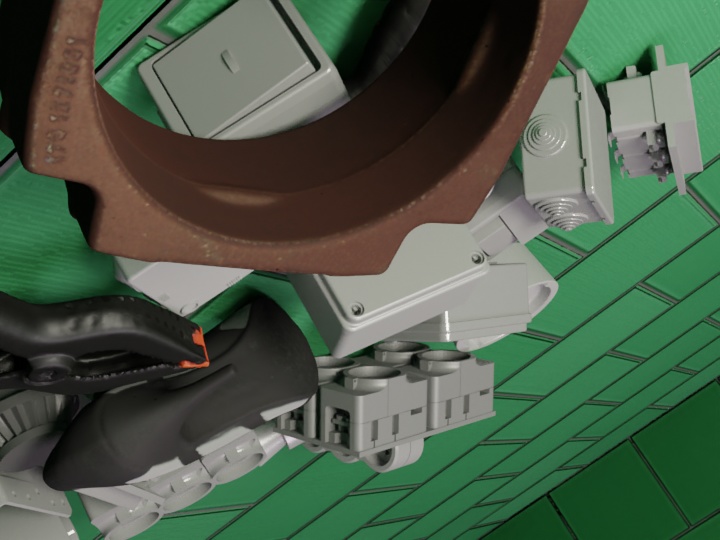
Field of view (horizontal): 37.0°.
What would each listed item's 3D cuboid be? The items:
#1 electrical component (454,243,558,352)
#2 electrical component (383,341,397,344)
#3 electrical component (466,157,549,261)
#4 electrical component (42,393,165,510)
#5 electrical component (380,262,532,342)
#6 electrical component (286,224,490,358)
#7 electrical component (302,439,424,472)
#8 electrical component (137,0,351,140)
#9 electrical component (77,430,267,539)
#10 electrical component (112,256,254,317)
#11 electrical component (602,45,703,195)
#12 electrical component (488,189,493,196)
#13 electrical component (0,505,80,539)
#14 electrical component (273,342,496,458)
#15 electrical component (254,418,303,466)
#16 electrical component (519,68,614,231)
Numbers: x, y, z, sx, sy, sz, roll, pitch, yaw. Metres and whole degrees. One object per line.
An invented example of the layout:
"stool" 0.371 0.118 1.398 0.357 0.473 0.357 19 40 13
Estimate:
"electrical component" 0.118 0.019 0.979 0.108 0.060 0.108 -27 158 -12
"electrical component" 0.044 0.033 0.938 0.065 0.044 0.044 -22 157 -35
"electrical component" 0.101 -0.048 0.812 0.062 0.061 0.096 -35 158 9
"electrical component" -0.190 0.133 0.800 0.063 0.079 0.121 -59 162 -12
"electrical component" 0.061 0.024 0.849 0.109 0.056 0.109 -2 -179 45
"electrical component" 0.008 -0.015 0.696 0.109 0.108 0.056 -22 159 -23
"electrical component" 0.009 0.157 1.060 0.138 0.052 0.074 8 -170 43
"electrical component" -0.060 -0.083 0.519 0.096 0.061 0.061 -32 158 1
"electrical component" -0.161 0.168 0.925 0.150 0.061 0.089 -28 158 -9
"electrical component" -0.095 -0.022 0.628 0.100 0.048 0.099 -34 160 1
"electrical component" 0.228 -0.111 0.833 0.063 0.078 0.121 -8 165 18
"electrical component" 0.070 -0.071 0.741 0.045 0.045 0.055 -32 159 1
"electrical component" -0.258 0.220 0.854 0.060 0.108 0.108 -26 158 -31
"electrical component" 0.026 0.110 0.975 0.105 0.060 0.186 8 -169 43
"electrical component" -0.082 0.154 1.024 0.055 0.045 0.045 -28 158 -11
"electrical component" 0.143 -0.081 0.750 0.048 0.099 0.100 -7 166 20
